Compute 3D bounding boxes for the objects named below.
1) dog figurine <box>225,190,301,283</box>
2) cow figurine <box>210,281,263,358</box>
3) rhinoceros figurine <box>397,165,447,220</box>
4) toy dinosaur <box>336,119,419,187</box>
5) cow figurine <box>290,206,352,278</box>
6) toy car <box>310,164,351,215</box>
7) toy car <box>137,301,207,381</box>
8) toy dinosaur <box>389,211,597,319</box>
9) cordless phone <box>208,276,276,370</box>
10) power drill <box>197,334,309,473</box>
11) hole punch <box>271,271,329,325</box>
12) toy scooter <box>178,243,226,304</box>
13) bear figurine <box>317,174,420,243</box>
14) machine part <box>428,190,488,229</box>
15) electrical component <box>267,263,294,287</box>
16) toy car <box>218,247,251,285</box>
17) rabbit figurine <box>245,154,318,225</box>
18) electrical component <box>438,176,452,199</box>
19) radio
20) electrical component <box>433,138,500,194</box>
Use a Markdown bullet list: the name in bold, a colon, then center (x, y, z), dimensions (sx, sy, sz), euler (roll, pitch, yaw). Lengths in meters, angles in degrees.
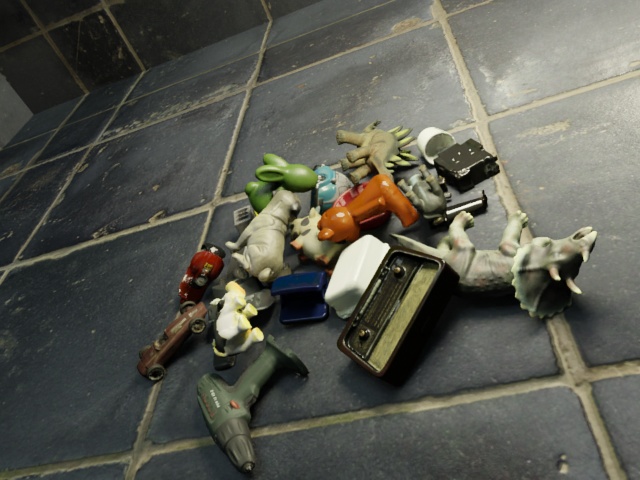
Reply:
- **dog figurine**: center (-0.099, -0.013, 1.196), dimensions (0.190, 0.121, 0.173), euler (-50, 49, 5)
- **cow figurine**: center (-0.178, 0.159, 1.074), dimensions (0.098, 0.068, 0.167), euler (-38, 34, 7)
- **rhinoceros figurine**: center (0.227, -0.097, 1.142), dimensions (0.073, 0.112, 0.190), euler (-40, 12, 12)
- **toy dinosaur**: center (0.147, -0.241, 1.410), dimensions (0.199, 0.104, 0.472), euler (-8, 30, -3)
- **cow figurine**: center (-0.003, -0.004, 1.250), dimensions (0.127, 0.085, 0.195), euler (-41, 42, -20)
- **toy car**: center (0.027, -0.127, 1.379), dimensions (0.103, 0.109, 0.162), euler (6, 30, 2)
- **toy car**: center (-0.327, 0.216, 1.180), dimensions (0.202, 0.053, 0.089), euler (-48, 35, 1)
- **toy dinosaur**: center (0.296, 0.050, 0.988), dimensions (0.405, 0.131, 0.192), euler (-7, 40, 34)
- **cordless phone**: center (-0.171, 0.181, 1.153), dimensions (0.147, 0.088, 0.184), euler (-15, 49, 14)
- **power drill**: center (-0.119, 0.287, 0.989), dimensions (0.207, 0.085, 0.232), euler (-47, 38, -13)
- **hole punch**: center (-0.040, 0.104, 1.131), dimensions (0.142, 0.092, 0.116), euler (-10, 36, 10)
- **toy scooter**: center (-0.293, 0.089, 1.296), dimensions (0.184, 0.075, 0.135), euler (-33, 30, 59)
- **bear figurine**: center (0.094, -0.044, 1.148), dimensions (0.196, 0.132, 0.120), euler (-42, 14, 9)
- **machine part**: center (0.301, -0.066, 1.181), dimensions (0.139, 0.039, 0.084), euler (-21, 29, 11)
- **electrical component**: center (-0.092, 0.092, 1.241), dimensions (0.063, 0.021, 0.094), euler (-20, 39, 10)
- **toy car**: center (-0.191, 0.058, 1.305), dimensions (0.073, 0.056, 0.202), euler (-33, 30, 33)
- **rabbit figurine**: center (-0.088, -0.136, 1.305), dimensions (0.170, 0.159, 0.121), euler (-30, 27, 30)
- **electrical component**: center (0.255, -0.117, 1.266), dimensions (0.102, 0.045, 0.078), euler (-15, 67, 20)
- **radio**: center (0.137, 0.128, 0.958), dimensions (0.131, 0.073, 0.229), euler (24, 80, 47)
- **electrical component**: center (0.340, -0.181, 1.277), dimensions (0.115, 0.058, 0.134), euler (-29, 37, -6)
